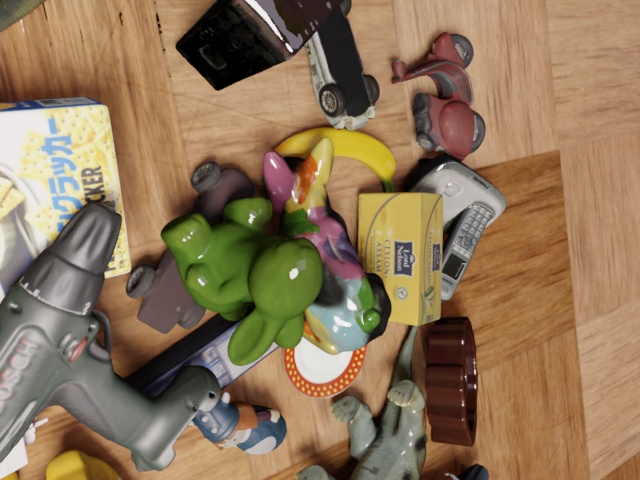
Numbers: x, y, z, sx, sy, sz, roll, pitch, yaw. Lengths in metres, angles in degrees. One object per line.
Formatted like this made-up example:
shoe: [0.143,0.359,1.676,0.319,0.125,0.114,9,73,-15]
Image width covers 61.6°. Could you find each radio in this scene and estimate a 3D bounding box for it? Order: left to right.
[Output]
radio: [-0.060,-0.229,0.539,0.073,0.230,0.131,44,77,-24]

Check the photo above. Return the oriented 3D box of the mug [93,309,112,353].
mug: [-0.262,0.090,0.529,0.109,0.081,0.107,-3,90,-36]

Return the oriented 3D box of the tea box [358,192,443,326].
tea box: [0.106,0.022,0.718,0.068,0.098,0.169,-1,91,-50]

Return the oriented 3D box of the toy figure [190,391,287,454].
toy figure: [-0.090,0.211,0.615,0.064,0.058,0.154,-60,147,-7]

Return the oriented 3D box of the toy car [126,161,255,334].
toy car: [-0.140,0.007,0.608,0.089,0.053,0.202,41,70,-39]

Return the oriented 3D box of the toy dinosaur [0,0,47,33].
toy dinosaur: [-0.168,-0.311,0.488,0.471,0.199,0.105,-39,103,13]

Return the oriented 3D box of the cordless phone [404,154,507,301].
cordless phone: [0.172,-0.016,0.772,0.146,0.089,0.184,27,84,-29]

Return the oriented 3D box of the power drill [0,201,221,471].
power drill: [-0.186,0.107,0.474,0.232,0.086,0.207,-54,132,-10]

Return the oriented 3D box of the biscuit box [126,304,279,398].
biscuit box: [-0.140,0.145,0.611,0.203,0.063,0.059,-34,110,-24]

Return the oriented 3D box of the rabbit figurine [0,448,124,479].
rabbit figurine: [-0.277,0.295,0.517,0.173,0.122,0.162,-37,108,-3]

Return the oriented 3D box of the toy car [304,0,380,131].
toy car: [0.016,-0.236,0.677,0.073,0.056,0.201,-25,102,-31]

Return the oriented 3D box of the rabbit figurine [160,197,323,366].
rabbit figurine: [-0.067,0.041,0.528,0.121,0.170,0.159,-11,101,-39]

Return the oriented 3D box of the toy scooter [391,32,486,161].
toy scooter: [0.161,-0.199,0.756,0.135,0.075,0.183,-9,94,-30]

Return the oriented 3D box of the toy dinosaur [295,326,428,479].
toy dinosaur: [0.077,0.316,0.723,0.405,0.131,0.191,-49,135,-27]

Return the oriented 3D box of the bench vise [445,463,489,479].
bench vise: [0.193,0.389,0.764,0.129,0.223,0.240,43,34,16]

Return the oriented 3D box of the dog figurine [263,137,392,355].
dog figurine: [-0.001,-0.002,0.622,0.108,0.192,0.219,-19,118,-21]

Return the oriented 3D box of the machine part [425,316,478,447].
machine part: [0.187,0.197,0.759,0.179,0.056,0.179,-2,90,-68]
